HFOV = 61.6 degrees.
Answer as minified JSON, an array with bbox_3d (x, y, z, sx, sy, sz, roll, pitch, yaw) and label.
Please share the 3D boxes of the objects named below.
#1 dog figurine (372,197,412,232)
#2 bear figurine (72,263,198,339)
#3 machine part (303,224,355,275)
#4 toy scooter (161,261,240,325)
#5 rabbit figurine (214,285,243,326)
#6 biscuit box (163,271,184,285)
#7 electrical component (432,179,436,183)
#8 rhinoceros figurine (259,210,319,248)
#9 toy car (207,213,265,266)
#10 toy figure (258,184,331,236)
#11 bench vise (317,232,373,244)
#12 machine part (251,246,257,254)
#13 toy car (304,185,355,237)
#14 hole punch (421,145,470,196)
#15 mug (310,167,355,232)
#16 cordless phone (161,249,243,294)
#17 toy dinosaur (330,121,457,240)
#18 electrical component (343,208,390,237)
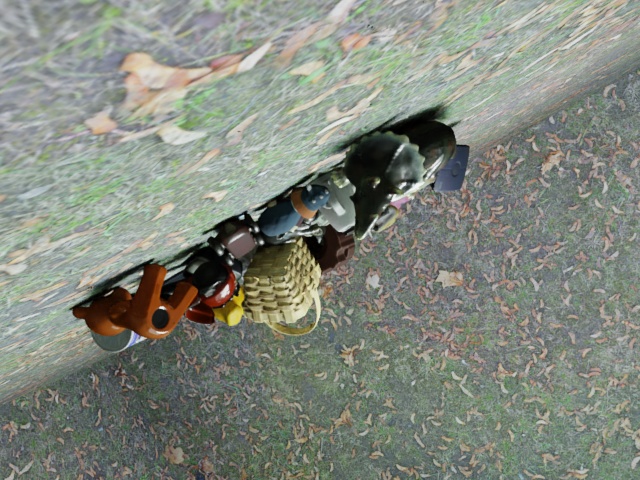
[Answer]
[{"bbox_3d":[0.180,-0.124,1.284,0.191,0.108,0.219,-59,166,28],"label":"dog figurine"},{"bbox_3d":[-0.341,0.117,0.975,0.196,0.120,0.132,1,-119,38],"label":"bear figurine"},{"bbox_3d":[-0.003,-0.004,1.255,0.056,0.179,0.179,-24,175,-46],"label":"machine part"},{"bbox_3d":[-0.227,0.117,1.063,0.184,0.075,0.135,-31,140,14],"label":"toy scooter"},{"bbox_3d":[-0.243,0.114,1.424,0.163,0.173,0.122,26,-146,34],"label":"rabbit figurine"},{"bbox_3d":[-0.301,0.097,1.267,0.203,0.063,0.059,-28,178,16],"label":"biscuit box"},{"bbox_3d":[0.190,-0.165,1.132,0.075,0.119,0.047,-68,175,-65],"label":"electrical component"},{"bbox_3d":[-0.064,-0.038,1.074,0.112,0.073,0.190,-10,171,-36],"label":"rhinoceros figurine"},{"bbox_3d":[-0.155,-0.001,1.003,0.089,0.053,0.202,-36,174,-6],"label":"toy car"},{"bbox_3d":[-0.044,-0.059,0.949,0.154,0.058,0.064,-29,142,29],"label":"toy figure"},{"bbox_3d":[0.019,-0.011,1.544,0.224,0.128,0.241,-8,-155,20],"label":"bench vise"},{"bbox_3d":[-0.163,0.041,1.416,0.079,0.079,0.243,-26,177,-38],"label":"machine part"},{"bbox_3d":[0.027,-0.075,1.109,0.202,0.056,0.073,-36,-152,40],"label":"toy car"},{"bbox_3d":[0.283,-0.167,1.220,0.092,0.142,0.116,16,-161,17],"label":"hole punch"},{"bbox_3d":[0.033,-0.071,0.991,0.081,0.107,0.109,-30,179,2],"label":"mug"},{"bbox_3d":[-0.266,0.078,1.111,0.184,0.088,0.146,-21,173,-36],"label":"cordless phone"},{"bbox_3d":[0.164,-0.145,0.934,0.405,0.131,0.192,-33,-179,-34],"label":"toy dinosaur"},{"bbox_3d":[0.084,-0.084,1.157,0.134,0.115,0.058,-28,180,40],"label":"electrical component"}]
